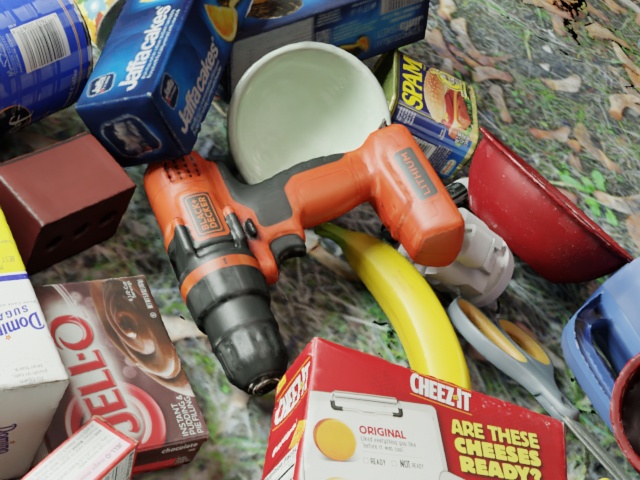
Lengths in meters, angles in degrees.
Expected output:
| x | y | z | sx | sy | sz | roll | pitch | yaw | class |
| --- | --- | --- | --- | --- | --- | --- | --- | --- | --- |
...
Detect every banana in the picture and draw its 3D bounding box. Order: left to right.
| x | y | z | sx | sy | sz | roll | pitch | yaw | class |
| --- | --- | --- | --- | --- | --- | --- | --- | --- | --- |
| 0.061 | 0.066 | 0.725 | 0.069 | 0.037 | 0.198 | -10 | 56 | -31 | banana |

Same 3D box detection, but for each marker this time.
| x | y | z | sx | sy | sz | roll | pitch | yaw | class |
| --- | --- | --- | --- | --- | --- | --- | --- | --- | --- |
| 0.086 | -0.024 | 0.844 | 0.020 | 0.020 | 0.120 | 45 | 42 | 14 | marker |

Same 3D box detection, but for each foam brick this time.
| x | y | z | sx | sy | sz | roll | pitch | yaw | class |
| --- | --- | --- | --- | --- | --- | --- | --- | --- | --- |
| -0.162 | -0.022 | 0.653 | 0.051 | 0.053 | 0.078 | 45 | 42 | 14 | foam brick |

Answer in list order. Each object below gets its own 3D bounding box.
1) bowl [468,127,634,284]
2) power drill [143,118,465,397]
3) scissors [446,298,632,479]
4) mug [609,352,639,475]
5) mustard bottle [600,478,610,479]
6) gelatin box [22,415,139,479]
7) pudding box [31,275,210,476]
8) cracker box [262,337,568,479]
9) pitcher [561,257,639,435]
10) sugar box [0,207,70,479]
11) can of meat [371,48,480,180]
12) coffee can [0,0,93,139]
| x | y | z | sx | sy | sz | roll | pitch | yaw | class |
| --- | --- | --- | --- | --- | --- | --- | --- | --- | --- |
| 0.168 | -0.016 | 0.833 | 0.162 | 0.055 | 0.162 | 40 | 12 | -11 | bowl |
| -0.005 | 0.001 | 0.692 | 0.187 | 0.057 | 0.184 | -14 | 58 | -20 | power drill |
| 0.166 | 0.110 | 0.726 | 0.202 | 0.016 | 0.096 | 45 | 19 | 25 | scissors |
| 0.237 | 0.124 | 0.664 | 0.117 | 0.093 | 0.081 | 47 | -2 | 25 | mug |
| 0.201 | 0.237 | 0.625 | 0.096 | 0.058 | 0.192 | -11 | 56 | -49 | mustard bottle |
| -0.126 | 0.135 | 0.499 | 0.030 | 0.073 | 0.089 | 28 | 38 | 16 | gelatin box |
| -0.124 | 0.077 | 0.588 | 0.089 | 0.039 | 0.113 | -5 | 53 | -37 | pudding box |
| 0.046 | 0.177 | 0.557 | 0.164 | 0.072 | 0.213 | 21 | 48 | -15 | cracker box |
| 0.291 | 0.122 | 0.756 | 0.144 | 0.149 | 0.243 | 30 | 30 | -58 | pitcher |
| -0.188 | 0.029 | 0.553 | 0.048 | 0.093 | 0.176 | -4 | 52 | -35 | sugar box |
| 0.084 | -0.106 | 0.896 | 0.083 | 0.058 | 0.102 | 23 | 41 | -16 | can of meat |
| -0.224 | -0.105 | 0.656 | 0.103 | 0.103 | 0.140 | 40 | 40 | 8 | coffee can |
